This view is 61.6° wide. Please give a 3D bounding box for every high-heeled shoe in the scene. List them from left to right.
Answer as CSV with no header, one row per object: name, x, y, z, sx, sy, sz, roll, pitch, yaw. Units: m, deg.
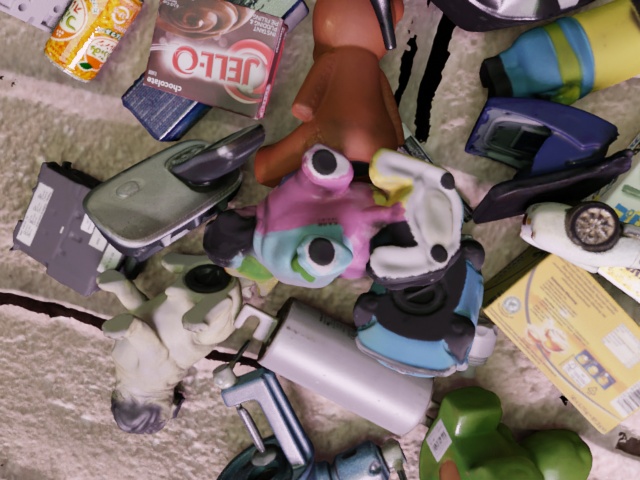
high-heeled shoe,0.133,-0.252,0.457,0.249,0.086,0.145,-16,109,-9

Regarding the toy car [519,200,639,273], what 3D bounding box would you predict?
toy car,0.270,0.011,0.442,0.202,0.073,0.056,18,98,7

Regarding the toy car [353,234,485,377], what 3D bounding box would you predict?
toy car,0.099,0.067,0.526,0.109,0.162,0.102,14,145,16

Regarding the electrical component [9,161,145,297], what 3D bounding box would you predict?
electrical component,-0.256,-0.007,0.592,0.134,0.058,0.115,31,104,2

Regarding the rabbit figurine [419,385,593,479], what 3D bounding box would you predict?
rabbit figurine,0.194,0.241,0.534,0.170,0.121,0.159,5,116,-21

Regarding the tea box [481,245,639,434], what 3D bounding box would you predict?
tea box,0.248,0.090,0.529,0.098,0.068,0.169,-42,90,12

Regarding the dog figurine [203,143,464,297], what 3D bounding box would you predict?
dog figurine,-0.001,-0.001,0.494,0.191,0.219,0.108,4,77,-24

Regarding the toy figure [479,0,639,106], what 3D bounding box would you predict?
toy figure,0.238,-0.165,0.478,0.180,0.089,0.082,-17,102,8

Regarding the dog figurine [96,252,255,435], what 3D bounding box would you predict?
dog figurine,-0.152,0.122,0.593,0.172,0.121,0.190,-6,127,-10

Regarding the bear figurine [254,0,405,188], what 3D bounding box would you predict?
bear figurine,0.014,-0.150,0.513,0.132,0.120,0.196,-24,64,51

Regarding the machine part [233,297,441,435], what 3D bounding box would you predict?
machine part,0.026,0.128,0.551,0.243,0.079,0.079,30,102,-6

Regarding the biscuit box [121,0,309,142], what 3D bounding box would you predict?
biscuit box,-0.106,-0.185,0.540,0.202,0.059,0.063,-40,93,12

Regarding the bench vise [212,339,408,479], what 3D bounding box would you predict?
bench vise,-0.030,0.226,0.567,0.224,0.129,0.240,-23,102,12

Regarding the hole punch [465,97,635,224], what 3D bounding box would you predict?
hole punch,0.194,-0.074,0.484,0.116,0.142,0.092,-9,74,2

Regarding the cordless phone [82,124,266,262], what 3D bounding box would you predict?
cordless phone,-0.127,-0.047,0.489,0.146,0.184,0.088,-36,103,-27
